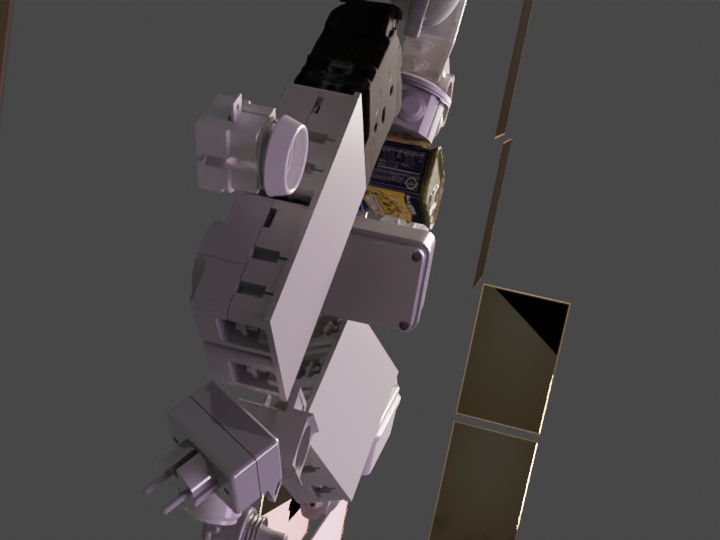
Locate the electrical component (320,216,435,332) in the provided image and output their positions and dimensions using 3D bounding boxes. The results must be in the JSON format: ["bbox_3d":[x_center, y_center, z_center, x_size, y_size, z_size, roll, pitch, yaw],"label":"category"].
[{"bbox_3d":[0.000,0.000,0.885,0.057,0.113,0.078,-54,155,-71],"label":"electrical component"}]

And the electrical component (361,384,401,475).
[{"bbox_3d":[-0.008,0.155,1.122,0.113,0.078,0.057,-50,154,-67],"label":"electrical component"}]

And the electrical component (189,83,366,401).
[{"bbox_3d":[-0.053,-0.022,0.727,0.105,0.060,0.186,86,20,-57],"label":"electrical component"}]

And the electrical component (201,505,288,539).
[{"bbox_3d":[-0.086,0.200,0.813,0.048,0.062,0.048,13,90,-79],"label":"electrical component"}]

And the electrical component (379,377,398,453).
[{"bbox_3d":[0.002,0.166,1.227,0.061,0.062,0.096,81,24,-63],"label":"electrical component"}]

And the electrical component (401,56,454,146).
[{"bbox_3d":[0.067,-0.186,1.159,0.050,0.056,0.089,75,29,-68],"label":"electrical component"}]

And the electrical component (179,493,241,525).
[{"bbox_3d":[-0.097,0.141,0.734,0.045,0.045,0.055,17,87,-79],"label":"electrical component"}]

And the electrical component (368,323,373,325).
[{"bbox_3d":[0.004,-0.002,1.061,0.138,0.052,0.073,74,30,-68],"label":"electrical component"}]

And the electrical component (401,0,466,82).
[{"bbox_3d":[0.075,-0.254,1.098,0.099,0.048,0.099,111,-5,-74],"label":"electrical component"}]

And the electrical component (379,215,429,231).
[{"bbox_3d":[0.044,-0.045,1.218,0.073,0.052,0.138,90,17,-50],"label":"electrical component"}]

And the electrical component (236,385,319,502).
[{"bbox_3d":[-0.069,0.128,0.813,0.042,0.064,0.081,80,25,-63],"label":"electrical component"}]

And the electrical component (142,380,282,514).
[{"bbox_3d":[-0.099,0.122,0.672,0.077,0.066,0.047,-36,148,-27],"label":"electrical component"}]

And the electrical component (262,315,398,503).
[{"bbox_3d":[-0.032,0.115,0.931,0.089,0.062,0.150,58,36,-30],"label":"electrical component"}]

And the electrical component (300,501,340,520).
[{"bbox_3d":[-0.040,0.236,1.142,0.081,0.043,0.043,-27,129,-76],"label":"electrical component"}]

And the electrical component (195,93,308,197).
[{"bbox_3d":[-0.063,-0.070,0.631,0.048,0.055,0.066,-65,164,-48],"label":"electrical component"}]

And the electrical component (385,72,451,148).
[{"bbox_3d":[0.041,-0.151,1.008,0.080,0.080,0.051,50,59,-77],"label":"electrical component"}]
